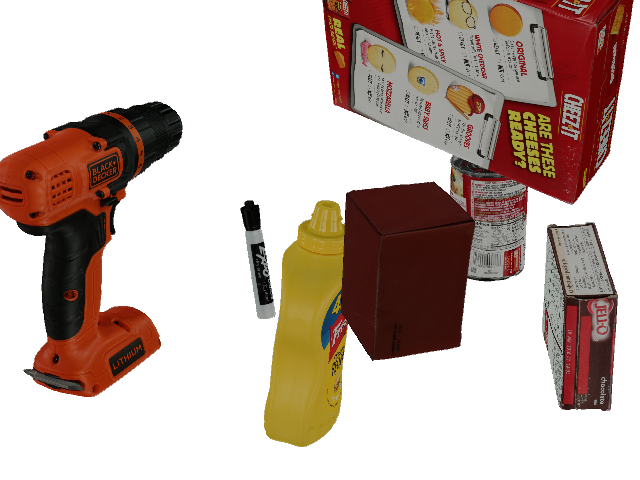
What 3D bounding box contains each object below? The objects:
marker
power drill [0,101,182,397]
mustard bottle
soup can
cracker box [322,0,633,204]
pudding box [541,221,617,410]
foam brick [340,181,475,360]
[{"bbox_3d":[-0.063,0.019,1.067,0.020,0.121,0.020,-7,15,2],"label":"marker"},{"bbox_3d":[-0.156,0.002,0.766,0.057,0.188,0.184,11,24,25],"label":"power drill"},{"bbox_3d":[-0.005,0.059,0.842,0.058,0.192,0.096,13,25,15],"label":"mustard bottle"},{"bbox_3d":[0.148,-0.023,0.939,0.068,0.102,0.068,-2,24,1],"label":"soup can"},{"bbox_3d":[0.105,-0.139,0.761,0.214,0.072,0.164,25,-33,26],"label":"cracker box"},{"bbox_3d":[0.180,0.050,0.743,0.039,0.090,0.113,-1,26,4],"label":"pudding box"},{"bbox_3d":[0.044,0.015,0.559,0.053,0.078,0.051,-7,31,-17],"label":"foam brick"}]
